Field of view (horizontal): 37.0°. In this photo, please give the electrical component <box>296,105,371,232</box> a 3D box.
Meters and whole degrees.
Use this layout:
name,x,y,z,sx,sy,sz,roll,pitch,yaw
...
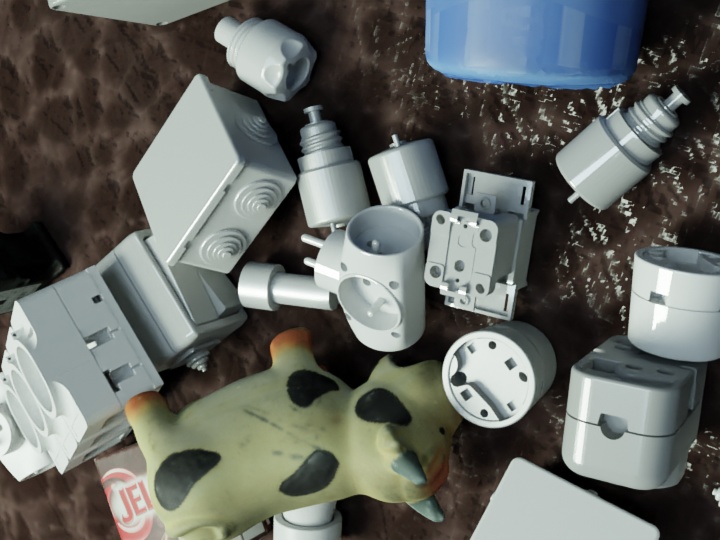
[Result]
name,x,y,z,sx,sy,sz,roll,pitch,yaw
electrical component,-0.019,-0.061,0.654,0.040,0.040,0.078,-13,92,29

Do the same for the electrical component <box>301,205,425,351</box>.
name,x,y,z,sx,sy,sz,roll,pitch,yaw
electrical component,0.000,0.000,0.625,0.079,0.044,0.077,20,139,23

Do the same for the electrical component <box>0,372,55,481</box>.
name,x,y,z,sx,sy,sz,roll,pitch,yaw
electrical component,-0.259,0.116,0.790,0.044,0.079,0.077,-30,84,21

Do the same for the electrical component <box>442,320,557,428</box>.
name,x,y,z,sx,sy,sz,roll,pitch,yaw
electrical component,0.082,0.057,0.615,0.055,0.047,0.055,5,101,28

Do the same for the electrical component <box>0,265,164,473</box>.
name,x,y,z,sx,sy,sz,roll,pitch,yaw
electrical component,-0.193,0.073,0.717,0.089,0.062,0.150,58,151,8

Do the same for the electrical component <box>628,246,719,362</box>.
name,x,y,z,sx,sy,sz,roll,pitch,yaw
electrical component,0.168,0.017,0.559,0.055,0.055,0.047,13,108,26

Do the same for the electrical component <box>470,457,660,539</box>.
name,x,y,z,sx,sy,sz,roll,pitch,yaw
electrical component,0.108,0.166,0.599,0.100,0.048,0.099,25,76,22

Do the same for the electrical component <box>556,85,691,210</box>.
name,x,y,z,sx,sy,sz,roll,pitch,yaw
electrical component,0.140,-0.066,0.567,0.078,0.040,0.040,-43,78,27

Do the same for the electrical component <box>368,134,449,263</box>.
name,x,y,z,sx,sy,sz,roll,pitch,yaw
electrical component,0.033,-0.041,0.629,0.040,0.040,0.078,-17,92,30

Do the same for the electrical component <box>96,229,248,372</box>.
name,x,y,z,sx,sy,sz,roll,pitch,yaw
electrical component,-0.121,0.021,0.710,0.061,0.062,0.096,-37,80,28

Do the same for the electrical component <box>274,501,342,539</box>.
name,x,y,z,sx,sy,sz,roll,pitch,yaw
electrical component,-0.033,0.154,0.694,0.045,0.045,0.055,8,103,27

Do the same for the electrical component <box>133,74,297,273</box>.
name,x,y,z,sx,sy,sz,roll,pitch,yaw
electrical component,-0.091,-0.058,0.671,0.099,0.048,0.099,-51,46,26

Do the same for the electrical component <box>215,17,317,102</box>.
name,x,y,z,sx,sy,sz,roll,pitch,yaw
electrical component,-0.062,-0.135,0.663,0.062,0.043,0.043,34,113,21

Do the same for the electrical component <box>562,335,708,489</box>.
name,x,y,z,sx,sy,sz,roll,pitch,yaw
electrical component,0.143,0.074,0.557,0.054,0.095,0.059,10,103,27

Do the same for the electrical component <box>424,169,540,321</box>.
name,x,y,z,sx,sy,sz,roll,pitch,yaw
electrical component,0.068,-0.013,0.602,0.042,0.064,0.081,13,104,25

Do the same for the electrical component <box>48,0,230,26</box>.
name,x,y,z,sx,sy,sz,roll,pitch,yaw
electrical component,-0.134,-0.190,0.653,0.078,0.113,0.057,-12,90,30

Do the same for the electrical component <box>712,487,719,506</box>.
name,x,y,z,sx,sy,sz,roll,pitch,yaw
electrical component,0.224,0.134,0.543,0.096,0.061,0.061,20,107,24
